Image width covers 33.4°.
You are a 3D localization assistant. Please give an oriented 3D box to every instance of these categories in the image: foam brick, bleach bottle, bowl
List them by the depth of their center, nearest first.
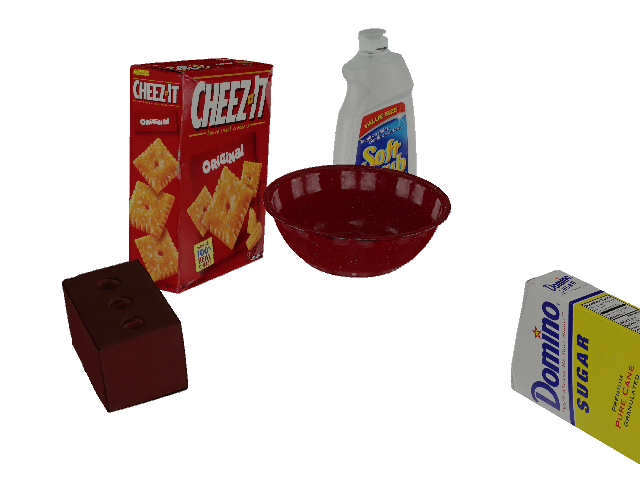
[{"bbox_3d":[-0.121,0.058,0.656,0.052,0.051,0.078,-16,37,-24],"label":"foam brick"},{"bbox_3d":[0.030,-0.012,0.921,0.162,0.055,0.162,2,25,-1],"label":"bowl"},{"bbox_3d":[0.054,-0.104,1.171,0.102,0.251,0.068,-9,25,-10],"label":"bleach bottle"}]

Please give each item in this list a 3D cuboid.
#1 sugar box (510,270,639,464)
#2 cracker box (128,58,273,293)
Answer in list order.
[{"bbox_3d":[0.212,0.096,0.732,0.048,0.093,0.176,-16,30,-39],"label":"sugar box"},{"bbox_3d":[-0.117,-0.070,1.071,0.072,0.214,0.163,11,16,26],"label":"cracker box"}]
